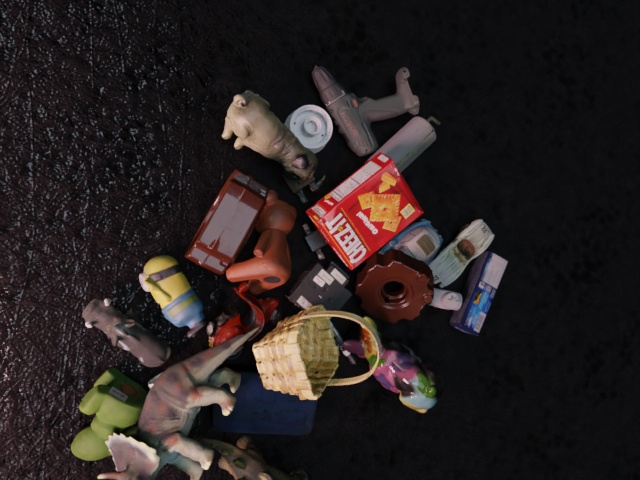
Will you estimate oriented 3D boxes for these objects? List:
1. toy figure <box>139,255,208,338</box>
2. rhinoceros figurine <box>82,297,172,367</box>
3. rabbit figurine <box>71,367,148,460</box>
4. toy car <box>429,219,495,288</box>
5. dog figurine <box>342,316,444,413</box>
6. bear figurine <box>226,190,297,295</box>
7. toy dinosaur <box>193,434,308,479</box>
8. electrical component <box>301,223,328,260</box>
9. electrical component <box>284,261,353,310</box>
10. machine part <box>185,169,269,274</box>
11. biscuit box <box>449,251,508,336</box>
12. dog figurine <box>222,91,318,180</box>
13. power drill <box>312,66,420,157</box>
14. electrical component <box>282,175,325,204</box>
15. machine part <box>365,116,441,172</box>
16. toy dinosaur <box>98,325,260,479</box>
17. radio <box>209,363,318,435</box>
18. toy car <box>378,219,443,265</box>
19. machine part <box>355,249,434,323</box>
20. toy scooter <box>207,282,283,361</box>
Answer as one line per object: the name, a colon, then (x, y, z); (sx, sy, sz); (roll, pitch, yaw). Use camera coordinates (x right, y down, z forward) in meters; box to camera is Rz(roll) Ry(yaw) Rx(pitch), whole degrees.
toy figure: (-0.299, 0.115, 1.117); (0.089, 0.082, 0.180); (-40, 90, -32)
rhinoceros figurine: (-0.387, 0.188, 1.074); (0.190, 0.112, 0.073); (43, 80, -17)
rabbit figurine: (-0.416, 0.367, 1.074); (0.159, 0.121, 0.170); (33, 98, -18)
toy car: (0.338, 0.032, 1.302); (0.202, 0.056, 0.073); (-42, 98, -13)
dog figurine: (0.152, 0.265, 1.186); (0.219, 0.192, 0.108); (42, 85, -25)
bear figurine: (-0.118, 0.002, 1.164); (0.132, 0.120, 0.196); (-17, 60, 25)
toy dinosaur: (-0.069, 0.537, 1.098); (0.471, 0.198, 0.105); (37, 82, -9)
electrical component: (-0.003, -0.004, 1.230); (0.063, 0.021, 0.094); (-28, 94, -15)
electrical component: (0.004, 0.114, 1.208); (0.115, 0.058, 0.134); (45, 78, -11)
machine part: (-0.188, -0.033, 1.089); (0.087, 0.201, 0.201); (31, 80, -14)
biscuit box: (0.385, 0.128, 1.307); (0.059, 0.063, 0.202); (27, 81, -13)
dog figurine: (-0.092, -0.214, 1.119); (0.191, 0.172, 0.121); (32, 89, 17)
power drill: (0.114, -0.325, 1.239); (0.207, 0.086, 0.232); (-25, 97, -12)
electrical component: (-0.038, -0.145, 1.218); (0.078, 0.045, 0.102); (-38, 95, 15)
machine part: (0.190, -0.210, 1.263); (0.243, 0.079, 0.079); (-44, 99, -12)
toy dinosaur: (-0.269, 0.319, 1.014); (0.192, 0.131, 0.405); (25, 62, -10)
radio: (-0.120, 0.343, 1.158); (0.230, 0.073, 0.131); (7, 87, -13)
toy car: (0.224, 0.022, 1.247); (0.162, 0.103, 0.109); (-37, 94, -12)
machine part: (0.166, 0.107, 1.208); (0.179, 0.056, 0.179); (3, 121, 6)
toy scooter: (-0.170, 0.163, 1.133); (0.184, 0.075, 0.135); (-38, 131, -18)
